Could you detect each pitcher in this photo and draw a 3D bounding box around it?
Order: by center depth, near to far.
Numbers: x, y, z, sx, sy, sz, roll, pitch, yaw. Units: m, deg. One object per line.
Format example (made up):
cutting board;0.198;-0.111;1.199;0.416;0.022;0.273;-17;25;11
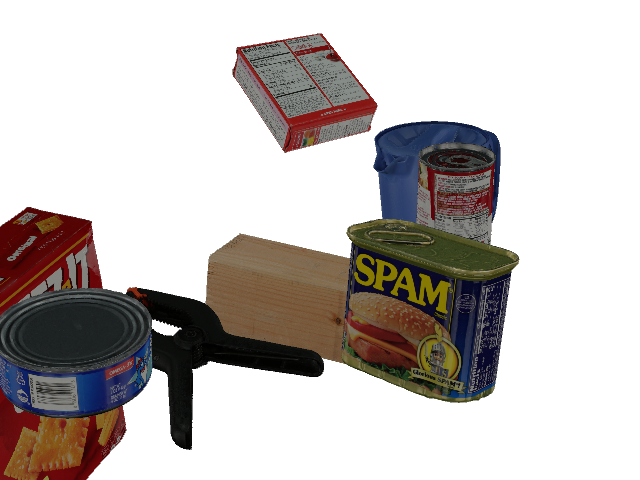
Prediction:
pitcher;0.144;-0.018;1.290;0.149;0.243;0.145;-1;23;7

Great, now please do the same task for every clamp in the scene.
clamp;-0.110;0.101;1.006;0.164;0.036;0.210;-19;39;-30

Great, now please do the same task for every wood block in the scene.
wood block;-0.015;0.067;1.181;0.206;0.091;0.090;13;22;17

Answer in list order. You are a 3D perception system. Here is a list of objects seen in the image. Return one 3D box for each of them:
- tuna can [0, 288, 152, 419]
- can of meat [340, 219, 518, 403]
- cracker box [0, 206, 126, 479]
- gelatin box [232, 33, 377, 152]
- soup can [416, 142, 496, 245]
tuna can;-0.136;0.061;0.590;0.086;0.034;0.086;2;27;-1
can of meat;0.061;0.041;0.635;0.102;0.084;0.057;18;22;38
cracker box;-0.227;0.108;0.816;0.072;0.214;0.164;10;32;21
gelatin box;-0.013;-0.110;0.779;0.073;0.089;0.030;-17;-35;-27
soup can;0.121;-0.029;0.957;0.068;0.102;0.068;-1;24;0
